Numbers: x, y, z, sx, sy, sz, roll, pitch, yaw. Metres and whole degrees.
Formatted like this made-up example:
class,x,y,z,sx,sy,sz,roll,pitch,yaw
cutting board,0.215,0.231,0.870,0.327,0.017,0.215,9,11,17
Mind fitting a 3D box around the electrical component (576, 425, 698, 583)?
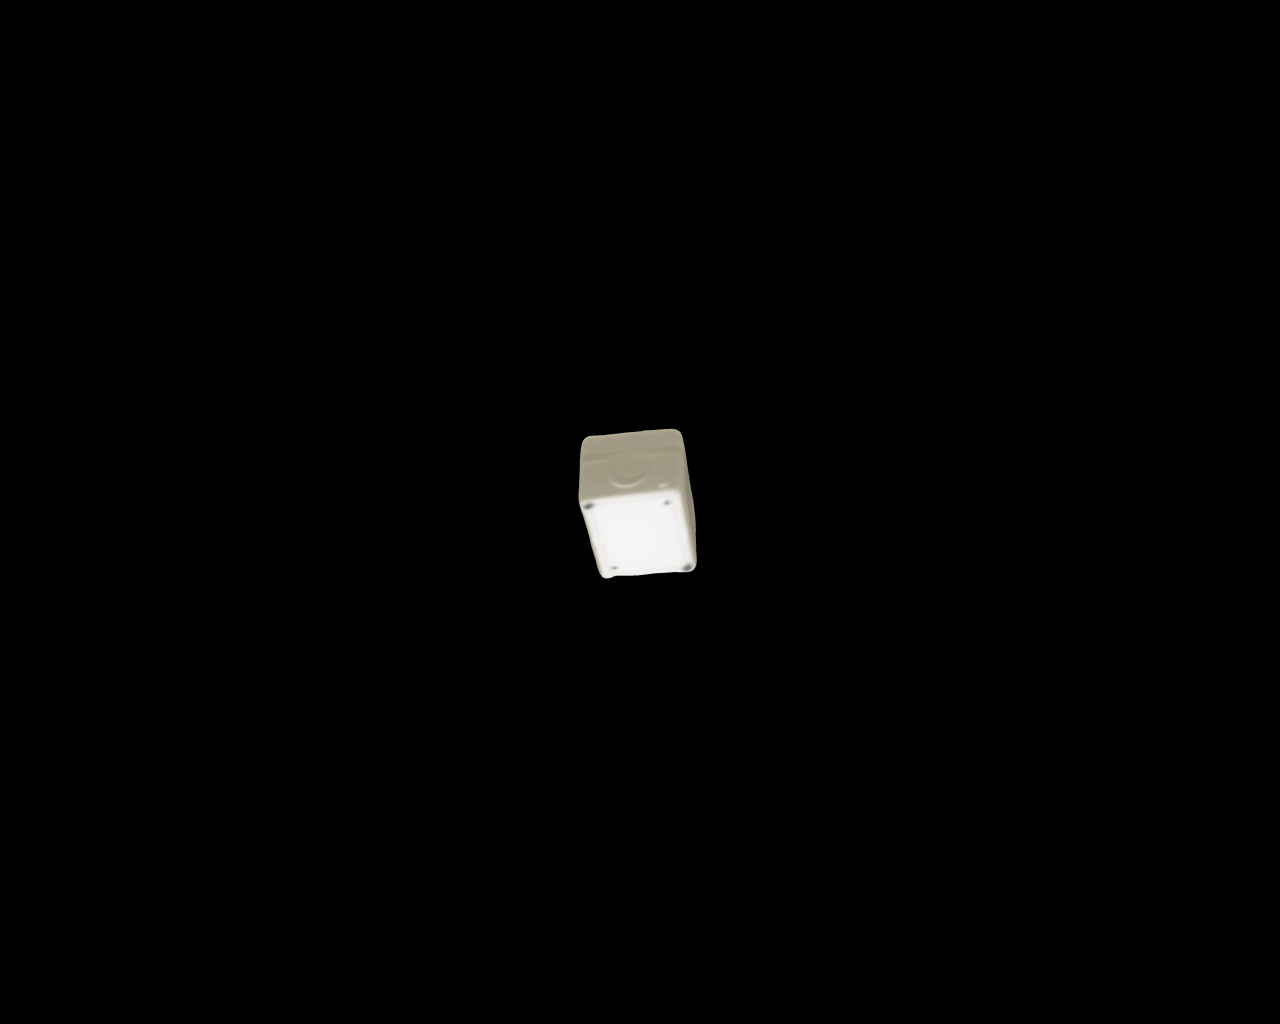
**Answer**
class,x,y,z,sx,sy,sz,roll,pitch,yaw
electrical component,0.001,-0.003,0.650,0.062,0.061,0.096,-5,-40,6
